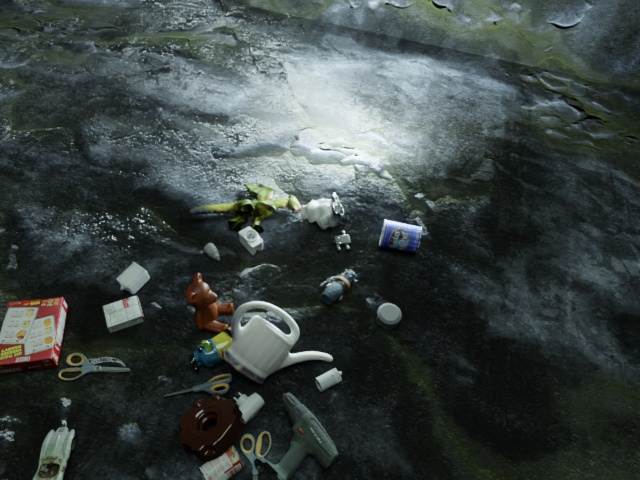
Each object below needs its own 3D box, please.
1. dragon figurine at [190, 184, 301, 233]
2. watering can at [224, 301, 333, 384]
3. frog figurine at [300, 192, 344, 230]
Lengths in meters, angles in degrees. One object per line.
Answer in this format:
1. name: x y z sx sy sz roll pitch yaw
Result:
1. dragon figurine: -0.272 -0.145 1.999 0.410 0.119 0.248 9 32 0
2. watering can: -0.138 0.335 1.543 0.344 0.104 0.225 41 83 -17
3. frog figurine: 0.006 -0.100 1.982 0.158 0.121 0.140 -22 55 23
